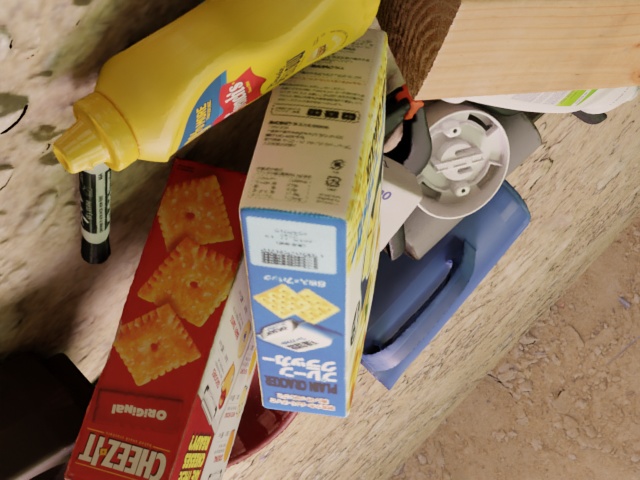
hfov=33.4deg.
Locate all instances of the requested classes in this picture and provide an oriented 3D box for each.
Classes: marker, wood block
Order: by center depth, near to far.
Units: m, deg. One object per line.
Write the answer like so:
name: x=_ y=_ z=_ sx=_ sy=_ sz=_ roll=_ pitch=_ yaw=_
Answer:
marker: x=-0.133 y=-0.021 z=0.634 sx=0.020 sy=0.020 sz=0.121 roll=-35 pitch=161 yaw=-27
wood block: x=0.151 y=-0.158 z=0.699 sx=0.205 sy=0.091 sz=0.090 roll=-6 pitch=148 yaw=-22

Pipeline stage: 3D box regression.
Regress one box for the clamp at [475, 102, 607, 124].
clamp: x=0.199 y=-0.172 z=0.948 sx=0.209 sy=0.036 sz=0.165 roll=-11 pitch=122 yaw=-33

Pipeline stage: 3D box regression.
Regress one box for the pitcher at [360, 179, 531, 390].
pitcher: x=0.105 y=0.030 z=1.100 sx=0.243 sy=0.149 sz=0.145 roll=-47 pitch=152 yaw=-3

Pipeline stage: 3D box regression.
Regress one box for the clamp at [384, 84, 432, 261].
clamp: x=0.033 y=-0.051 z=0.875 sx=0.120 sy=0.039 sz=0.172 roll=-3 pitch=129 yaw=-23

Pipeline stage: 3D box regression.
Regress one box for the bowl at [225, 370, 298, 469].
bowl: x=-0.092 y=0.132 z=0.919 sx=0.162 sy=0.055 sz=0.162 roll=-19 pitch=139 yaw=-17

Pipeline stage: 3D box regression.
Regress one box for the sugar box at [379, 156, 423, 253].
sugar box: x=-0.006 y=0.001 z=0.860 sx=0.093 sy=0.048 sz=0.176 roll=23 pitch=119 yaw=-25

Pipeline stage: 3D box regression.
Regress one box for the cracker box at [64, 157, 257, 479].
cracker box: x=-0.088 y=0.076 z=0.720 sx=0.164 sy=0.072 sz=0.213 roll=78 pitch=27 yaw=-70

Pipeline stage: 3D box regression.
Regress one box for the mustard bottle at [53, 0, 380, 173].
mustard bottle: x=-0.057 y=-0.093 z=0.566 sx=0.191 sy=0.058 sz=0.096 roll=-36 pitch=177 yaw=-21

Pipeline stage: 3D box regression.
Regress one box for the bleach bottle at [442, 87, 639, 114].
bleach bottle: x=0.191 y=-0.143 z=0.882 sx=0.250 sy=0.068 sz=0.103 roll=7 pitch=135 yaw=-48
